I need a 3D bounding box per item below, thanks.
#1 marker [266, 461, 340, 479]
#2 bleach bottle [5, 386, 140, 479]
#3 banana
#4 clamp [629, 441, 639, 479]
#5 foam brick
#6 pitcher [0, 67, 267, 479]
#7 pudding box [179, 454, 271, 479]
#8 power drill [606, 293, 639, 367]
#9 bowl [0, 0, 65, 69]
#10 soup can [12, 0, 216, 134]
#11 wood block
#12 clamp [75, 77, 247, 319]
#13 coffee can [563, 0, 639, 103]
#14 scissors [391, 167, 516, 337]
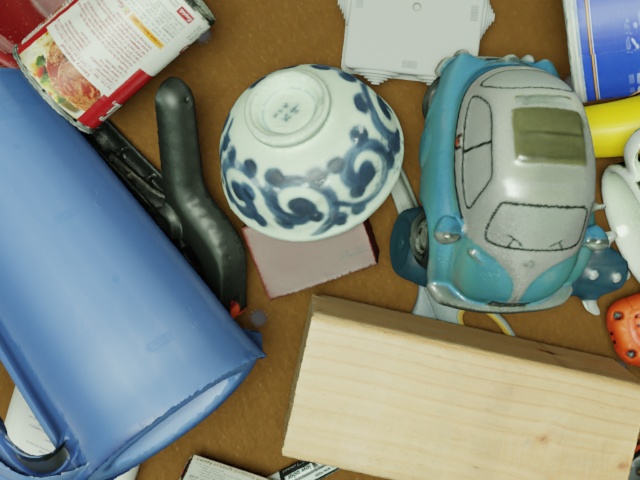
[{"bbox_3d":[0.015,0.148,0.739,0.121,0.020,0.020,-29,95,7],"label":"marker"},{"bbox_3d":[-0.194,0.198,0.738,0.102,0.068,0.251,21,100,1],"label":"bleach bottle"},{"bbox_3d":[0.236,-0.100,0.688,0.198,0.037,0.070,-35,65,4],"label":"banana"},{"bbox_3d":[0.180,0.235,0.730,0.164,0.036,0.210,13,96,1],"label":"clamp"},{"bbox_3d":[-0.005,0.001,0.705,0.078,0.051,0.053,-18,97,6],"label":"foam brick"},{"bbox_3d":[-0.159,0.022,0.633,0.145,0.149,0.243,-39,80,5],"label":"pitcher"},{"bbox_3d":[-0.050,0.206,0.729,0.113,0.039,0.090,17,117,1],"label":"pudding box"},{"bbox_3d":[0.297,0.099,0.681,0.184,0.057,0.188,-18,80,8],"label":"power drill"},{"bbox_3d":[-0.159,-0.181,0.689,0.162,0.055,0.162,0,97,3],"label":"bowl"},{"bbox_3d":[-0.121,-0.122,0.632,0.102,0.068,0.068,-40,93,7],"label":"soup can"},{"bbox_3d":[0.086,0.103,0.674,0.206,0.091,0.090,12,96,-1],"label":"wood block"},{"bbox_3d":[-0.089,-0.024,0.688,0.039,0.120,0.171,-37,99,-32],"label":"clamp"},{"bbox_3d":[0.217,-0.140,0.629,0.140,0.102,0.103,-5,97,16],"label":"coffee can"},{"bbox_3d":[0.060,0.030,0.722,0.096,0.016,0.202,-36,94,3],"label":"scissors"}]
